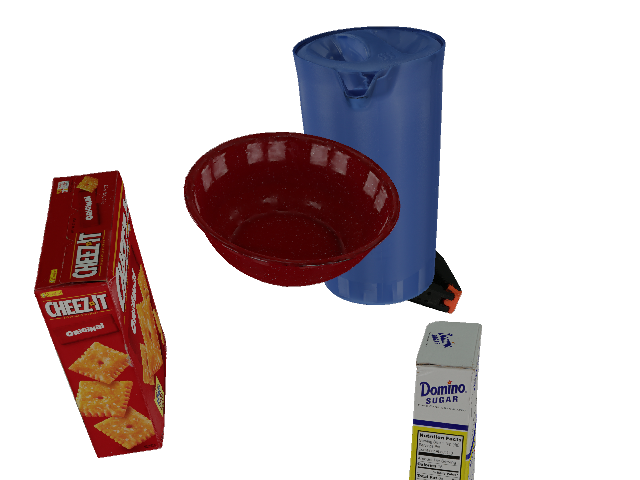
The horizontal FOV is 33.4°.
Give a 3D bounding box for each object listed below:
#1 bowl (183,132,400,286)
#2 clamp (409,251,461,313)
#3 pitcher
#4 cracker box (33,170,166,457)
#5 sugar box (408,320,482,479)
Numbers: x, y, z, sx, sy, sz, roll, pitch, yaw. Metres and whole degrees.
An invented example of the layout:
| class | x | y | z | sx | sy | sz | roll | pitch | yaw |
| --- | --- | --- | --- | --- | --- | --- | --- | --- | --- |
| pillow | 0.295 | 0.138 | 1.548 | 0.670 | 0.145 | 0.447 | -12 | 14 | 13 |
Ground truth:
| class | x | y | z | sx | sy | sz | roll | pitch | yaw |
| --- | --- | --- | --- | --- | --- | --- | --- | --- | --- |
| bowl | -0.023 | -0.015 | 0.807 | 0.162 | 0.055 | 0.162 | 4 | 39 | -4 |
| clamp | 0.071 | 0.017 | 1.246 | 0.164 | 0.036 | 0.210 | -21 | 51 | -38 |
| pitcher | 0.051 | -0.073 | 0.989 | 0.149 | 0.243 | 0.145 | -20 | 30 | -30 |
| cracker box | -0.196 | 0.068 | 0.989 | 0.072 | 0.214 | 0.164 | -8 | 39 | -1 |
| sugar box | 0.086 | 0.153 | 0.750 | 0.048 | 0.176 | 0.093 | 2 | 14 | 11 |
